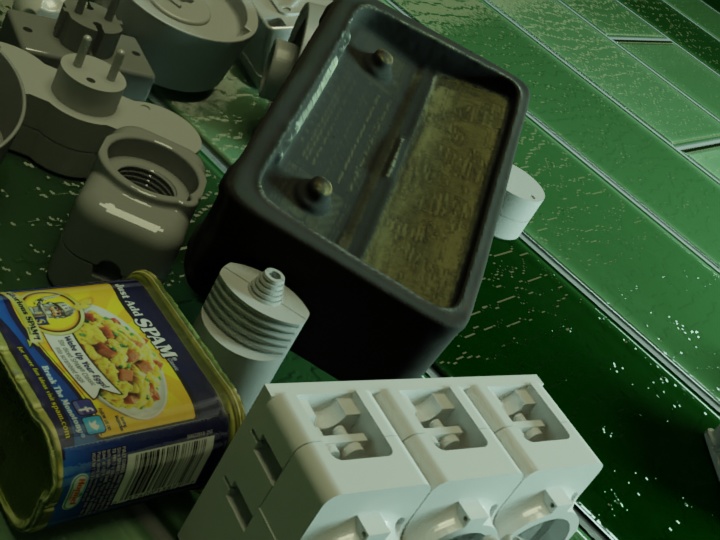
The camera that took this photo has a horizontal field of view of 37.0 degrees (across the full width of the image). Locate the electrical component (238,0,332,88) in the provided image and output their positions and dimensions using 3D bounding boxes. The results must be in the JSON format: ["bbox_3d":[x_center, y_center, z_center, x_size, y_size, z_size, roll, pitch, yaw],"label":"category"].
[{"bbox_3d":[-0.045,-0.193,0.834,0.109,0.056,0.108,-9,45,-26],"label":"electrical component"}]

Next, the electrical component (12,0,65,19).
[{"bbox_3d":[-0.201,-0.166,0.689,0.043,0.043,0.062,8,35,-34],"label":"electrical component"}]

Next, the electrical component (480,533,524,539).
[{"bbox_3d":[0.080,0.169,0.398,0.109,0.056,0.108,34,25,-30],"label":"electrical component"}]

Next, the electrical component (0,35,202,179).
[{"bbox_3d":[-0.153,-0.094,0.593,0.138,0.073,0.052,21,31,-16],"label":"electrical component"}]

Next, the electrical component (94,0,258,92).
[{"bbox_3d":[-0.131,-0.167,0.733,0.108,0.060,0.108,23,36,-18],"label":"electrical component"}]

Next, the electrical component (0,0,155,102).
[{"bbox_3d":[-0.165,-0.136,0.643,0.083,0.075,0.047,6,38,-37],"label":"electrical component"}]

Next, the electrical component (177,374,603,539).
[{"bbox_3d":[0.017,0.097,0.440,0.150,0.089,0.061,3,40,-40],"label":"electrical component"}]

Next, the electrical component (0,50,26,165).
[{"bbox_3d":[-0.216,-0.074,0.514,0.099,0.064,0.099,23,31,-14],"label":"electrical component"}]

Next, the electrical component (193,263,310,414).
[{"bbox_3d":[-0.055,0.032,0.482,0.043,0.081,0.043,23,30,-14],"label":"electrical component"}]

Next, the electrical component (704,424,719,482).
[{"bbox_3d":[0.272,0.129,0.665,0.100,0.048,0.099,24,30,-11],"label":"electrical component"}]

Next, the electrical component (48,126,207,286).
[{"bbox_3d":[-0.114,-0.029,0.544,0.054,0.059,0.095,24,30,-12],"label":"electrical component"}]

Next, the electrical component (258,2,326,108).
[{"bbox_3d":[-0.034,-0.127,0.723,0.060,0.108,0.108,16,32,-13],"label":"electrical component"}]

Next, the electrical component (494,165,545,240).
[{"bbox_3d":[0.075,-0.078,0.775,0.138,0.073,0.052,18,32,-22],"label":"electrical component"}]
